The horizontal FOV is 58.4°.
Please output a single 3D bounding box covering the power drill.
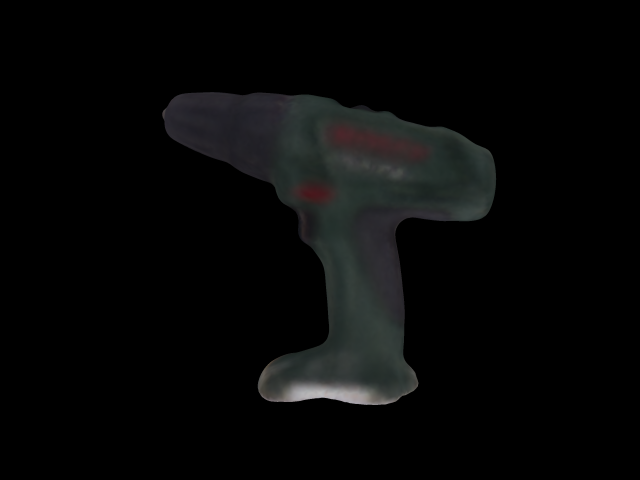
[{"bbox_3d":[0.004,0.001,0.400,0.229,0.208,0.075,0,4,2],"label":"power drill"}]
